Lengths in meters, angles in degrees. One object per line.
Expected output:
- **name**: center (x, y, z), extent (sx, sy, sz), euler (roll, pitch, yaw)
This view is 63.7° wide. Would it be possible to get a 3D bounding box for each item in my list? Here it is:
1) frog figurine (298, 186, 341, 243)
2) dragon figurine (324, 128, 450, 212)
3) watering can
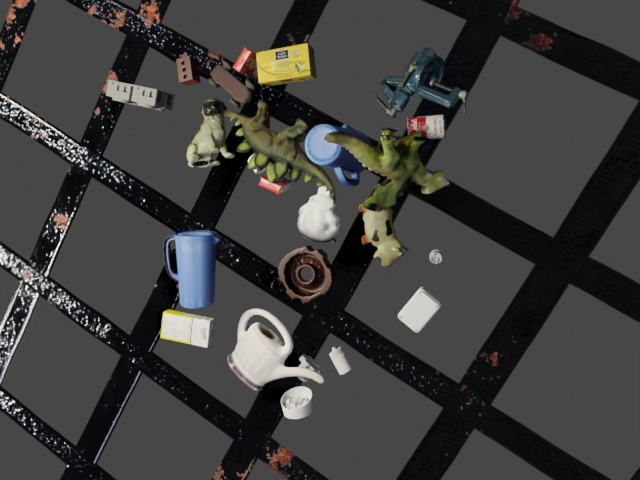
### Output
- **frog figurine**: center (0.005, -0.077, 1.535), extent (0.139, 0.123, 0.157), euler (28, 114, 32)
- **dragon figurine**: center (0.179, -0.180, 1.390), extent (0.411, 0.124, 0.238), euler (-3, 119, -23)
- **watering can**: center (-0.154, 0.375, 1.594), extent (0.352, 0.103, 0.222), euler (43, 103, 27)
